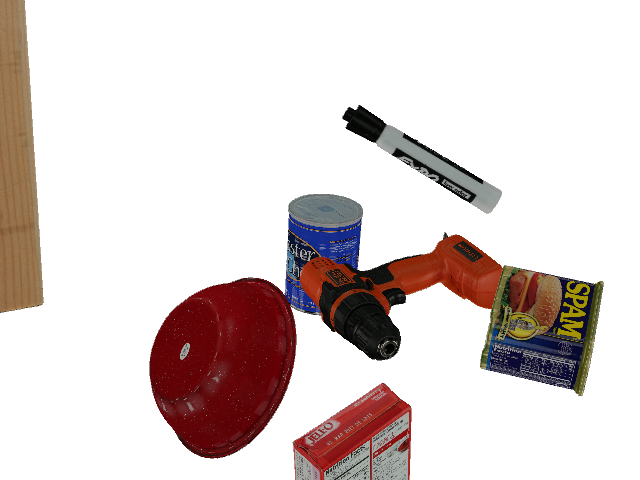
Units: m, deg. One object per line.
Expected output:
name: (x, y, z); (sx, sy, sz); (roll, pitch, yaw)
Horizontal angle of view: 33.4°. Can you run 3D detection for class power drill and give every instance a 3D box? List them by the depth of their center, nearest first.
power drill: (0.091, 0.054, 1.097); (0.187, 0.057, 0.185); (-10, 27, -20)

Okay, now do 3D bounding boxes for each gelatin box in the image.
gelatin box: (0.020, 0.140, 0.653); (0.073, 0.089, 0.030); (-29, 45, -29)

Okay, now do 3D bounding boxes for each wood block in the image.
wood block: (-0.216, -0.065, 0.601); (0.090, 0.206, 0.090); (-10, 27, -28)

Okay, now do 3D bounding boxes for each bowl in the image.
bowl: (-0.096, 0.100, 0.905); (0.055, 0.162, 0.162); (26, -18, -40)

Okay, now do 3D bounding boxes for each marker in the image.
marker: (0.069, -0.057, 0.732); (0.121, 0.020, 0.020); (31, -3, -4)

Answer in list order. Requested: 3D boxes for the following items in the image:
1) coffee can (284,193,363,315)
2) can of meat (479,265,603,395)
coffee can: (0.003, 0.019, 1.483); (0.103, 0.140, 0.103); (3, 25, -1)
can of meat: (0.182, 0.070, 0.878); (0.084, 0.057, 0.102); (12, 41, 13)
